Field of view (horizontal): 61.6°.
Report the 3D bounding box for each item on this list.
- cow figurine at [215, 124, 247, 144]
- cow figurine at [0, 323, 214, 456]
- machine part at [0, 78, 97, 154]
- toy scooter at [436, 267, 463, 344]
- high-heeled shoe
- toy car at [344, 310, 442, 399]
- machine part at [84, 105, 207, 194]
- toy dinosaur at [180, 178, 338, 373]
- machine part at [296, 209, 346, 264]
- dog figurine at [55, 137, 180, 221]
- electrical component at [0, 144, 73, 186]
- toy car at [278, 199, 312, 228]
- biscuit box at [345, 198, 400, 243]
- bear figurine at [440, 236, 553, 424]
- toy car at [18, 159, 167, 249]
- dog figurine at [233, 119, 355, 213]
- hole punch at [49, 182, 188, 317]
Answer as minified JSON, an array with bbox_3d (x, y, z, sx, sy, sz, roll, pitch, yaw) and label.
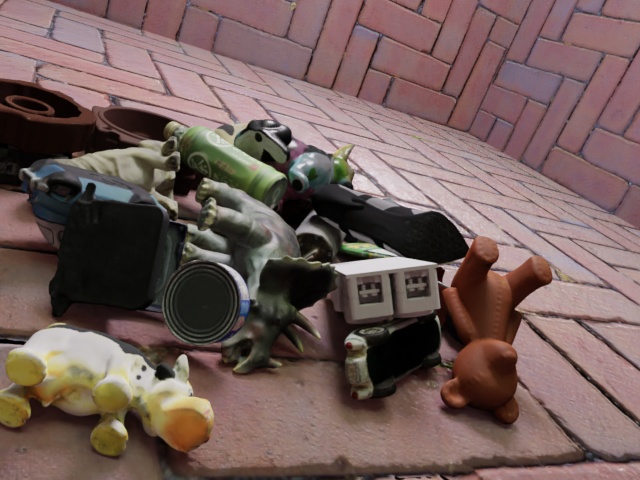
[{"bbox_3d":[-0.151,-0.137,0.984,0.127,0.085,0.195,-6,50,-32],"label":"cow figurine"},{"bbox_3d":[-0.167,0.121,0.450,0.167,0.068,0.098,19,16,-7],"label":"cow figurine"},{"bbox_3d":[-0.423,-0.180,0.778,0.179,0.056,0.179,19,22,-8],"label":"machine part"},{"bbox_3d":[0.198,0.092,0.842,0.184,0.075,0.135,25,20,21],"label":"toy scooter"},{"bbox_3d":[0.105,-0.021,0.845,0.248,0.086,0.145,24,-5,-24],"label":"high-heeled shoe"},{"bbox_3d":[0.090,0.130,0.642,0.056,0.073,0.201,-6,2,39],"label":"toy car"},{"bbox_3d":[-0.309,-0.168,0.966,0.201,0.087,0.202,8,27,-31],"label":"machine part"},{"bbox_3d":[-0.089,0.009,0.727,0.192,0.131,0.405,27,15,-18],"label":"toy dinosaur"},{"bbox_3d":[-0.002,-0.003,0.873,0.079,0.079,0.243,23,23,3],"label":"machine part"},{"bbox_3d":[-0.307,-0.096,0.781,0.190,0.121,0.172,1,9,-18],"label":"dog figurine"},{"bbox_3d":[-0.431,-0.127,0.798,0.115,0.058,0.134,8,25,-35],"label":"electrical component"},{"bbox_3d":[-0.022,-0.066,1.032,0.089,0.053,0.202,25,22,27],"label":"toy car"},{"bbox_3d":[0.105,-0.040,1.079,0.063,0.059,0.202,34,24,27],"label":"biscuit box"},{"bbox_3d":[0.215,0.113,0.669,0.120,0.132,0.196,21,45,-8],"label":"bear figurine"},{"bbox_3d":[-0.275,-0.028,0.641,0.109,0.103,0.161,26,9,41],"label":"toy car"},{"bbox_3d":[-0.028,-0.140,0.950,0.191,0.108,0.219,53,38,4],"label":"dog figurine"},{"bbox_3d":[-0.209,0.019,0.575,0.116,0.142,0.092,8,-7,9],"label":"hole punch"}]
